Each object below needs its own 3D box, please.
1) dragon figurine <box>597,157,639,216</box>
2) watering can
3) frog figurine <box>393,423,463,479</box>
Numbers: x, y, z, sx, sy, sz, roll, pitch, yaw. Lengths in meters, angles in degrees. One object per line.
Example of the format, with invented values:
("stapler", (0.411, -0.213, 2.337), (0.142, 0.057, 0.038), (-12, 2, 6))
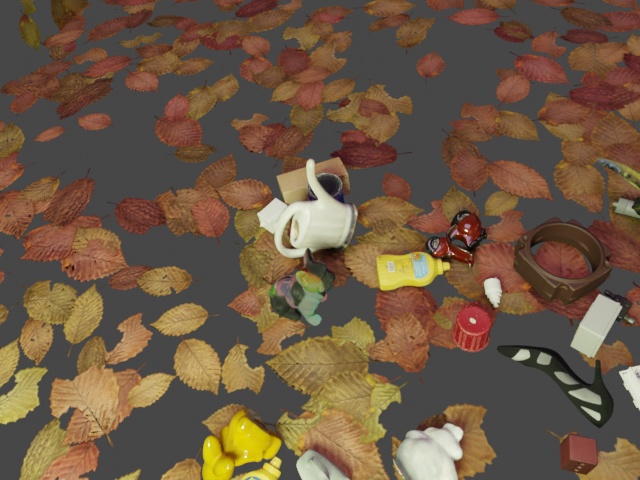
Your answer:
("dragon figurine", (0.969, -0.114, 1.396), (0.244, 0.119, 0.417), (-13, 53, -40))
("watering can", (0.004, -0.070, 1.394), (0.224, 0.340, 0.106), (2, 45, -25))
("frog figurine", (0.240, 0.449, 1.070), (0.160, 0.120, 0.139), (-39, 37, -7))
